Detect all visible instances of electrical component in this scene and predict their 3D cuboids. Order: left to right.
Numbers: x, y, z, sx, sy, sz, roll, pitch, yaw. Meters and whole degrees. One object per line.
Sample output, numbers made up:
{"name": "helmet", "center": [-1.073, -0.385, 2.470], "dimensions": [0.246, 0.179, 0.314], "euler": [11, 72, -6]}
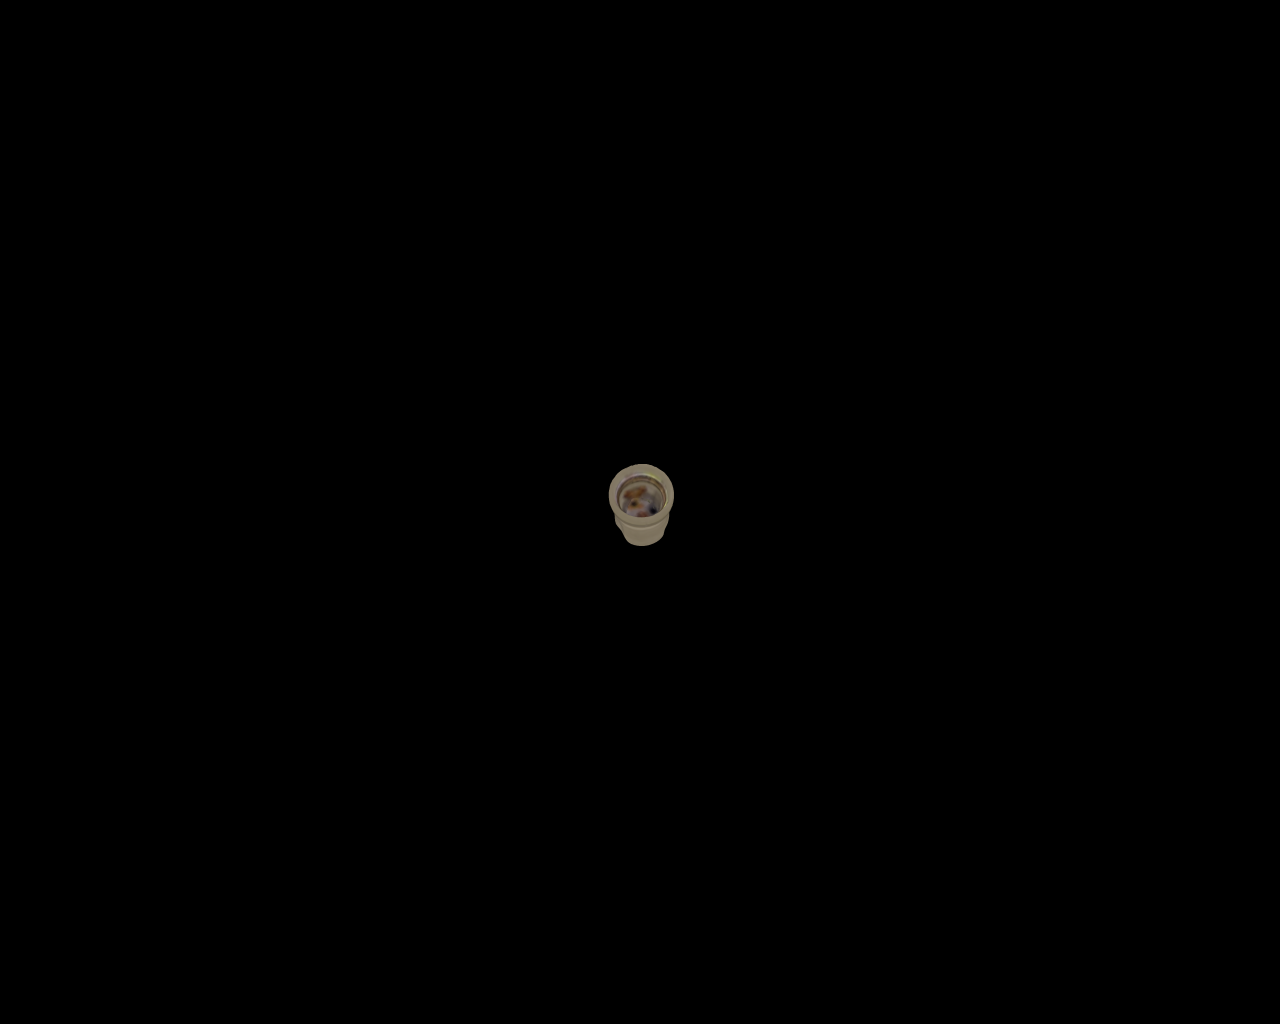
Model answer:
{"name": "electrical component", "center": [0.001, -0.003, 0.650], "dimensions": [0.040, 0.040, 0.046], "euler": [0, -27, 0]}
